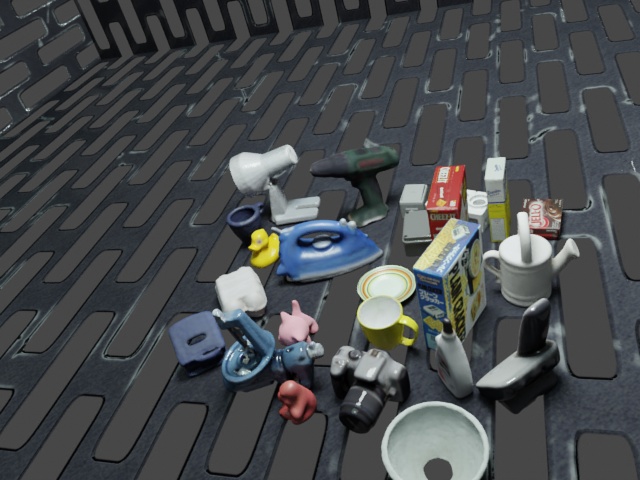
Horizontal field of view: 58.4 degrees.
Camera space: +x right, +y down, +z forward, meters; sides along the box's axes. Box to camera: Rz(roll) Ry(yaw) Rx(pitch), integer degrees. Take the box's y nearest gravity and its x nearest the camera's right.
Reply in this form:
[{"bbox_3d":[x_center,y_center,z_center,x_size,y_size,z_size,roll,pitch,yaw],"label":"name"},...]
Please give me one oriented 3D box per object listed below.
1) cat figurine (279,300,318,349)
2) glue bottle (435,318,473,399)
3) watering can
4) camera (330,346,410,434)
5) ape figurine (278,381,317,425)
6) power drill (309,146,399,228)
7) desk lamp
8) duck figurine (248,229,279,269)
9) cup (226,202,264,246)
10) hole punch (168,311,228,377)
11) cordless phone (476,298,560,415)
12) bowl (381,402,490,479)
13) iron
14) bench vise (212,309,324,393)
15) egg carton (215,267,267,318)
[{"bbox_3d":[-0.050,0.181,1.177,0.067,0.118,0.127,-9,37,10],"label":"cat figurine"},{"bbox_3d":[0.229,0.198,1.002,0.037,0.173,0.078,-26,37,-13],"label":"glue bottle"},{"bbox_3d":[0.415,0.029,1.137,0.173,0.194,0.100,-15,36,1],"label":"watering can"},{"bbox_3d":[0.073,0.266,1.032,0.142,0.101,0.137,9,43,30],"label":"camera"},{"bbox_3d":[-0.048,0.292,1.051,0.076,0.092,0.077,-16,36,1],"label":"ape figurine"},{"bbox_3d":[0.100,-0.141,1.469,0.230,0.209,0.075,-23,37,-10],"label":"power drill"},{"bbox_3d":[-0.121,-0.154,1.564,0.203,0.214,0.118,-8,37,11],"label":"desk lamp"},{"bbox_3d":[-0.144,0.011,1.464,0.077,0.086,0.105,13,45,34],"label":"duck figurine"},{"bbox_3d":[-0.186,-0.040,1.539,0.091,0.095,0.118,19,49,38],"label":"cup"},{"bbox_3d":[-0.256,0.220,1.225,0.109,0.091,0.100,-24,37,-11],"label":"hole punch"},{"bbox_3d":[0.334,0.187,0.966,0.148,0.185,0.093,-32,39,-21],"label":"cordless phone"},{"bbox_3d":[0.184,0.346,0.907,0.167,0.075,0.167,-10,36,8],"label":"bowl"},{"bbox_3d":[0.013,0.005,1.365,0.258,0.142,0.118,-12,36,6],"label":"iron"},{"bbox_3d":[-0.106,0.197,1.089,0.207,0.220,0.121,-19,36,-4],"label":"bench vise"},{"bbox_3d":[-0.184,0.128,1.338,0.107,0.069,0.150,-23,37,-9],"label":"egg carton"}]
